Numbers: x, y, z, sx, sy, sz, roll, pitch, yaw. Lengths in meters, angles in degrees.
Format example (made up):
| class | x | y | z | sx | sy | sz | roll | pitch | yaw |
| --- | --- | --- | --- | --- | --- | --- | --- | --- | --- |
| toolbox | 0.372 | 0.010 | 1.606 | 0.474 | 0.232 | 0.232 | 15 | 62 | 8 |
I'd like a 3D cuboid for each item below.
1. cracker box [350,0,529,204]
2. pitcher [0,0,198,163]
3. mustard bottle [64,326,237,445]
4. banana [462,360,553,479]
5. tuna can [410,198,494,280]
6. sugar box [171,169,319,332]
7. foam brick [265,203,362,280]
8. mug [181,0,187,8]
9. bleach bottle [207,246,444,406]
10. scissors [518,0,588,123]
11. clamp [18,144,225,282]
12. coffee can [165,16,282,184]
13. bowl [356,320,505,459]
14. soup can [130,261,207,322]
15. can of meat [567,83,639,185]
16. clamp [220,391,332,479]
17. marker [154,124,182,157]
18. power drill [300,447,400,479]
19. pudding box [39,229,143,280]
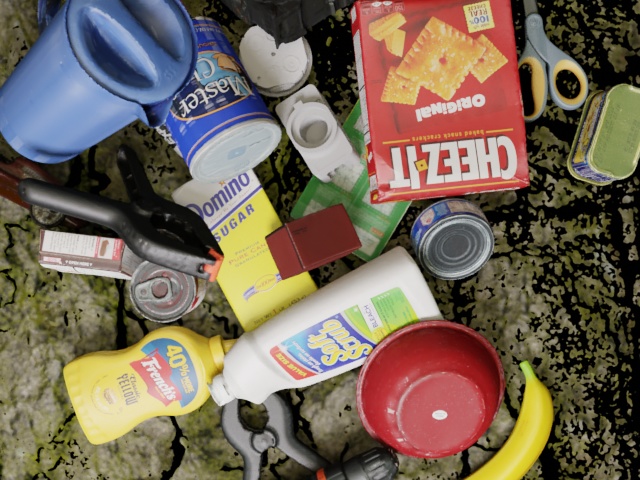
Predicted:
| class | x | y | z | sx | sy | sz | roll | pitch | yaw |
| --- | --- | --- | --- | --- | --- | --- | --- | --- | --- |
| cracker box | 0.125 | -0.152 | 1.125 | 0.164 | 0.072 | 0.214 | -6 | 90 | -2 |
| pitcher | -0.237 | -0.170 | 1.060 | 0.144 | 0.243 | 0.149 | 30 | 61 | -26 |
| mustard bottle | -0.172 | 0.146 | 1.155 | 0.191 | 0.058 | 0.096 | -20 | 92 | 1 |
| banana | 0.198 | 0.230 | 1.160 | 0.070 | 0.037 | 0.198 | 33 | 89 | 22 |
| tuna can | 0.141 | 0.000 | 1.137 | 0.086 | 0.034 | 0.086 | -5 | 124 | -7 |
| sugar box | -0.080 | 0.004 | 1.157 | 0.093 | 0.048 | 0.176 | -29 | 92 | -1 |
| foam brick | -0.007 | 0.001 | 1.119 | 0.078 | 0.051 | 0.053 | -20 | 84 | -31 |
| mug | -0.201 | -0.240 | 1.140 | 0.117 | 0.081 | 0.093 | 18 | 91 | 1 |
| bleach bottle | 0.001 | 0.108 | 1.127 | 0.251 | 0.068 | 0.102 | -29 | 117 | -2 |
| scissors | 0.251 | -0.227 | 1.162 | 0.096 | 0.016 | 0.202 | 7 | 91 | 0 |
| clamp | -0.190 | -0.023 | 1.080 | 0.210 | 0.164 | 0.036 | 38 | 124 | 23 |
| coffee can | -0.116 | -0.144 | 1.104 | 0.103 | 0.102 | 0.140 | -30 | 72 | 1 |
| bowl | 0.120 | 0.167 | 1.105 | 0.162 | 0.055 | 0.162 | -2 | 109 | -6 |
| soup can | -0.159 | 0.049 | 1.131 | 0.068 | 0.102 | 0.068 | 0 | 91 | 1 |
| can of meat | 0.308 | -0.112 | 1.128 | 0.057 | 0.084 | 0.102 | 17 | 91 | 0 |
| clamp | -0.066 | 0.226 | 1.163 | 0.120 | 0.039 | 0.171 | -33 | 87 | -5 |
| marker | -0.167 | -0.119 | 1.171 | 0.020 | 0.020 | 0.121 | -43 | 90 | 1 |
| power drill | 0.033 | 0.328 | 1.135 | 0.184 | 0.057 | 0.187 | -28 | 100 | 5 |
| pudding box | -0.240 | 0.017 | 1.128 | 0.090 | 0.113 | 0.039 | 6 | 85 | 1 |
